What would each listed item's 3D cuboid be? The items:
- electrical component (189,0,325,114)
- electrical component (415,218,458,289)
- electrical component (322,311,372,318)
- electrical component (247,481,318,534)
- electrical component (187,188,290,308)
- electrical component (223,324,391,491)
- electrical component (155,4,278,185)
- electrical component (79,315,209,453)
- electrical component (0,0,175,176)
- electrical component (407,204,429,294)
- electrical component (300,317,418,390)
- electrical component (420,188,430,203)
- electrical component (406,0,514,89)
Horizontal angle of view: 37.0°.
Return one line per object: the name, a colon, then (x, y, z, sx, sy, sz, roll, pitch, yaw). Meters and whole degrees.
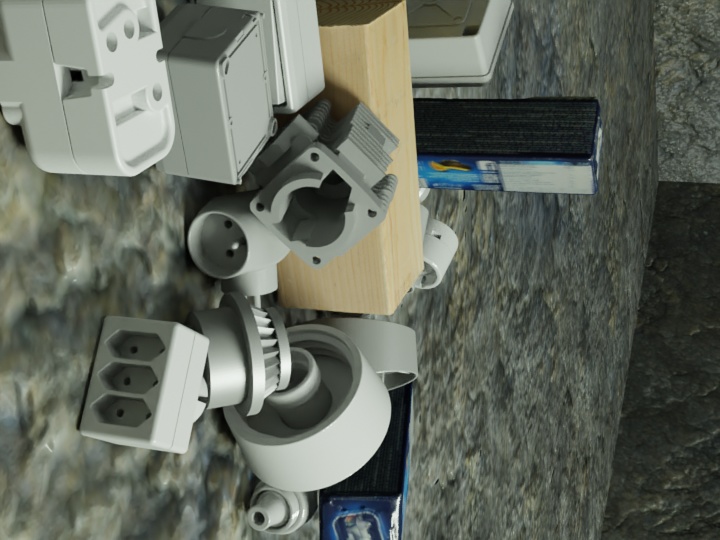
electrical component: (-0.065, -0.147, 0.660, 0.061, 0.062, 0.096, -52, 141, -56)
electrical component: (0.062, -0.015, 1.036, 0.055, 0.055, 0.047, 72, 33, -45)
electrical component: (0.000, 0.000, 0.888, 0.077, 0.043, 0.079, -18, 111, -68)
electrical component: (-0.058, 0.168, 0.767, 0.062, 0.043, 0.043, -14, 107, -67)
electrical component: (-0.073, -0.008, 0.692, 0.077, 0.044, 0.079, -35, 127, -64)
electrical component: (-0.040, 0.085, 0.717, 0.060, 0.108, 0.108, 65, 35, -43)
electrical component: (-0.089, -0.096, 0.616, 0.061, 0.061, 0.096, -63, 158, -45)
electrical component: (-0.111, 0.068, 0.602, 0.077, 0.047, 0.065, 42, 55, -65)
electrical component: (-0.130, -0.094, 0.500, 0.053, 0.059, 0.095, -50, 139, -58)
electrical component: (0.029, -0.028, 0.961, 0.079, 0.043, 0.077, 51, 47, -61)
electrical component: (-0.005, 0.071, 0.820, 0.099, 0.099, 0.064, 39, 52, -66)
electrical component: (0.038, -0.083, 0.981, 0.046, 0.040, 0.040, 33, 63, -62)
electrical component: (0.068, -0.213, 0.935, 0.056, 0.109, 0.108, 68, 33, -45)
